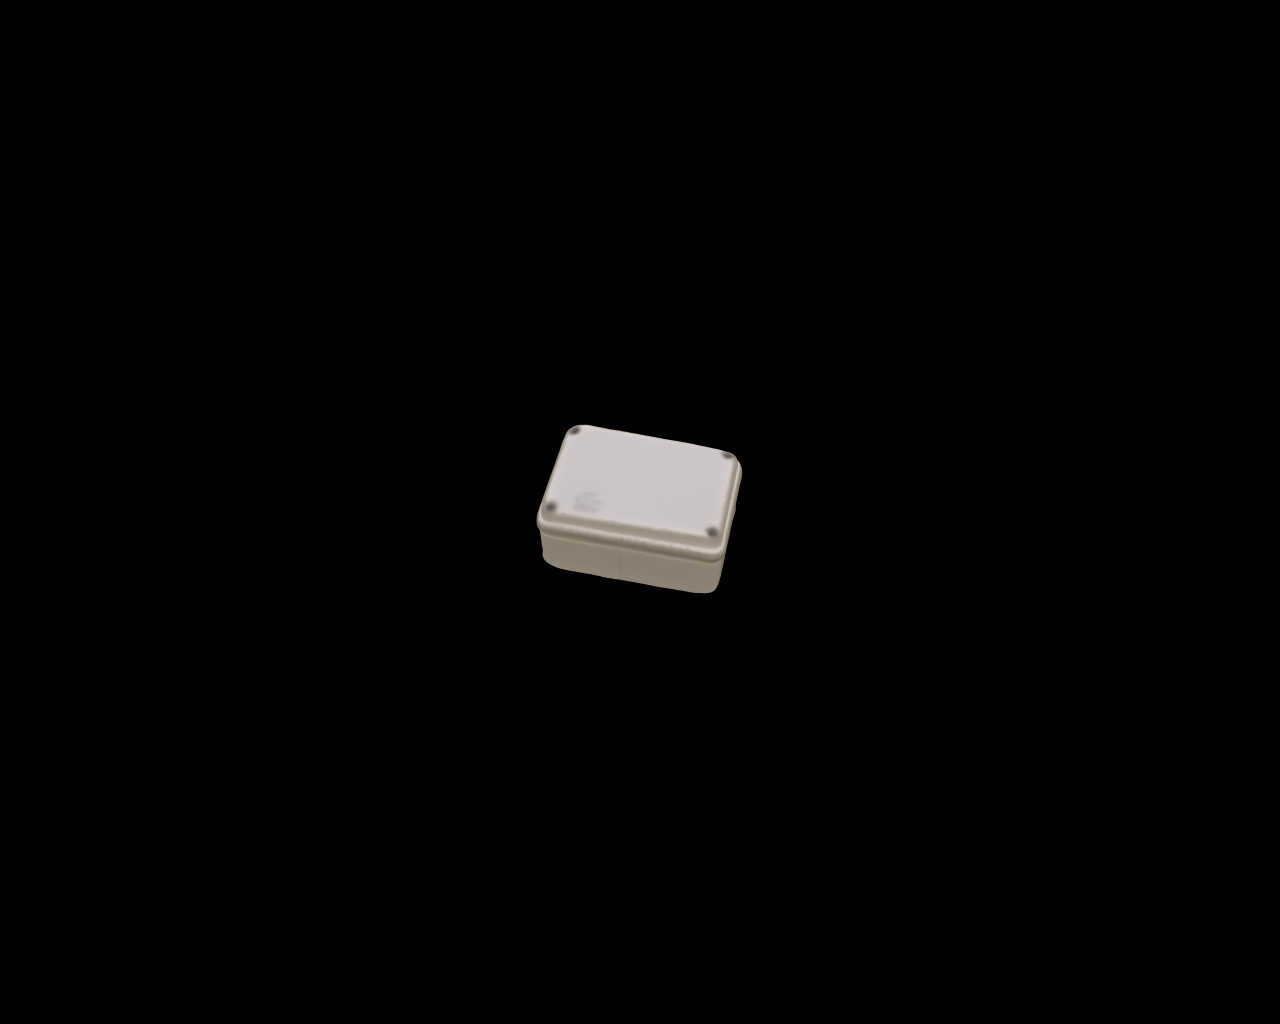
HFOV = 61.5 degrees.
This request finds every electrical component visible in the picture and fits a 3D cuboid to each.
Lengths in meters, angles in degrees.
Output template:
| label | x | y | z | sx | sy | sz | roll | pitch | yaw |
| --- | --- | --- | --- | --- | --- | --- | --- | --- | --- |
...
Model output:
| label | x | y | z | sx | sy | sz | roll | pitch | yaw |
| --- | --- | --- | --- | --- | --- | --- | --- | --- | --- |
| electrical component | 0.001 | -0.003 | 0.650 | 0.113 | 0.078 | 0.057 | 10 | -36 | 8 |
